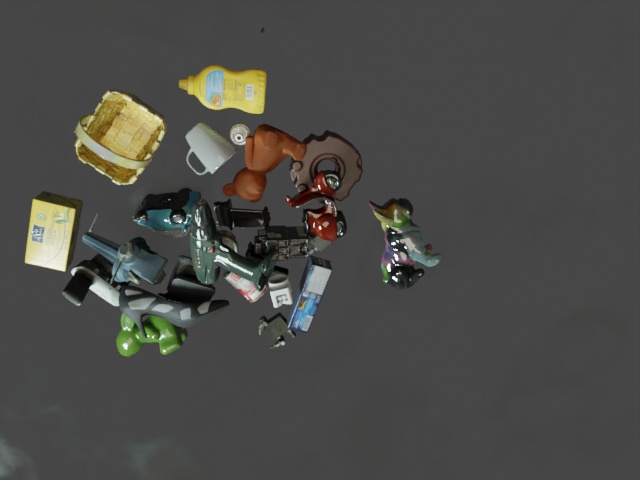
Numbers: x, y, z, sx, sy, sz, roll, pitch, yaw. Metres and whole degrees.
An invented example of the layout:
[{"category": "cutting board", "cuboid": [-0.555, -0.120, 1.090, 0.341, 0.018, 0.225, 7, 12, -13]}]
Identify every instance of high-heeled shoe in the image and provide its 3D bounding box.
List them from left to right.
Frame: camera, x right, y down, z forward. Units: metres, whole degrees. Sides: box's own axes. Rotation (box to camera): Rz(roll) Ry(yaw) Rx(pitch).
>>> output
[{"category": "high-heeled shoe", "cuboid": [-0.362, 0.146, 1.327, 0.249, 0.086, 0.145, -18, 76, -18]}]

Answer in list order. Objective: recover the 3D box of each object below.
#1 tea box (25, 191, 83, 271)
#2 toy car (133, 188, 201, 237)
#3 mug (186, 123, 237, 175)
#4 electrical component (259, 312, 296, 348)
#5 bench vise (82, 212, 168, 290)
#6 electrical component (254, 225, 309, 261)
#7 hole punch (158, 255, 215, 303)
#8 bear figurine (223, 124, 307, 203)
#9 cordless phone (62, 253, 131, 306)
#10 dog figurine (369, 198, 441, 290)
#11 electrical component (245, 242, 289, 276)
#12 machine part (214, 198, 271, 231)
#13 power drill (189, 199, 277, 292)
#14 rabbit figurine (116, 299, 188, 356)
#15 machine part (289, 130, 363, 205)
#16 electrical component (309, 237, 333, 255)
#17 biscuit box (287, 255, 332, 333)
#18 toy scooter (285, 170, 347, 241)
[{"category": "tea box", "cuboid": [-0.637, -0.020, 1.288, 0.098, 0.068, 0.169, 13, 111, -12]}, {"category": "toy car", "cuboid": [-0.356, -0.054, 1.289, 0.162, 0.109, 0.102, -7, 130, 6]}, {"category": "mug", "cuboid": [-0.266, -0.212, 1.250, 0.109, 0.081, 0.107, -39, 101, 14]}, {"category": "electrical component", "cuboid": [-0.121, 0.245, 1.464, 0.078, 0.045, 0.102, -29, 112, 7]}, {"category": "bench vise", "cuboid": [-0.473, 0.036, 1.275, 0.241, 0.223, 0.129, 26, 85, 10]}, {"category": "electrical component", "cuboid": [-0.096, 0.006, 1.332, 0.134, 0.115, 0.058, -2, 108, -5]}, {"category": "hole punch", "cuboid": [-0.328, 0.111, 1.373, 0.142, 0.092, 0.115, 19, 132, -22]}, {"category": "bear figurine", "cuboid": [-0.136, -0.166, 1.252, 0.120, 0.132, 0.195, 19, 104, -37]}, {"category": "cordless phone", "cuboid": [-0.539, 0.124, 1.294, 0.089, 0.184, 0.146, -44, 110, 7]}, {"category": "dog figurine", "cuboid": [0.188, -0.001, 1.369, 0.191, 0.108, 0.219, -43, 106, 14]}, {"category": "electrical component", "cuboid": [-0.132, 0.053, 1.369, 0.119, 0.075, 0.047, 17, 110, -8]}, {"category": "machine part", "cuboid": [-0.192, -0.059, 1.324, 0.139, 0.039, 0.084, 6, 124, 4]}, {"category": "power drill", "cuboid": [-0.209, 0.028, 1.250, 0.207, 0.086, 0.231, 17, 129, 2]}, {"category": "rabbit figurine", "cuboid": [-0.452, 0.235, 1.382, 0.170, 0.121, 0.159, -23, 106, 0]}, {"category": "machine part", "cuboid": [0.016, -0.174, 1.304, 0.179, 0.056, 0.179, -3, 112, -7]}, {"category": "electrical component", "cuboid": [-0.003, -0.004, 1.388, 0.094, 0.021, 0.063, -42, 110, 12]}, {"category": "biscuit box", "cuboid": [-0.030, 0.145, 1.424, 0.059, 0.063, 0.202, 17, 110, -13]}, {"category": "toy scooter", "cuboid": [-0.011, -0.072, 1.269, 0.135, 0.075, 0.183, -14, 119, -11]}]
